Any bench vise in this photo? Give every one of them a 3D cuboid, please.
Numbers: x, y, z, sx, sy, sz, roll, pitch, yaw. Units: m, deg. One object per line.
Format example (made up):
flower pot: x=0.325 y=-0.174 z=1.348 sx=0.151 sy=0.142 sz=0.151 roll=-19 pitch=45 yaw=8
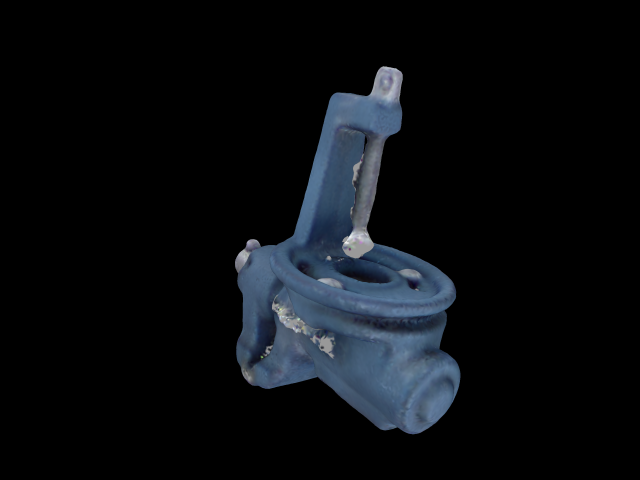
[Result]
bench vise: x=-0.003 y=0.002 z=0.390 sx=0.206 sy=0.220 sz=0.122 roll=3 pitch=5 yaw=33
